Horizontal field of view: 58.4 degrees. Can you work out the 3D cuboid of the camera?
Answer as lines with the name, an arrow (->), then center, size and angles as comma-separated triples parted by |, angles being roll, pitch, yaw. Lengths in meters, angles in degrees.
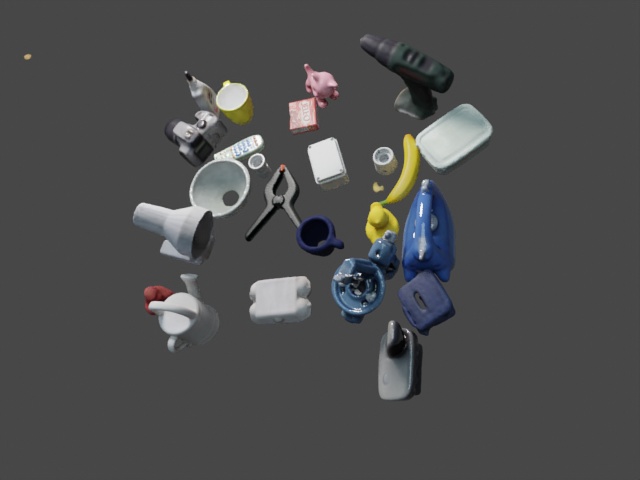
camera -> -0.351, -0.295, 1.555 | 0.136, 0.101, 0.143 | 33, 81, 26

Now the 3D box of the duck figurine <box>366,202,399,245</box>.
duck figurine -> 0.137, -0.037, 1.309 | 0.077, 0.086, 0.104 | -13, 65, 12

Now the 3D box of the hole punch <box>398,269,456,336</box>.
hole punch -> 0.222, 0.133, 1.211 | 0.101, 0.091, 0.108 | -30, 63, 3

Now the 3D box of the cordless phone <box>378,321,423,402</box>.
cordless phone -> 0.148, 0.240, 1.136 | 0.094, 0.185, 0.147 | -4, 67, 15

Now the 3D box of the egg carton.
egg carton -> -0.090, 0.141, 1.314 | 0.150, 0.069, 0.107 | -8, 66, 14

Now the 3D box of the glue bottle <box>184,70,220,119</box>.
glue bottle -> -0.322, -0.399, 1.547 | 0.037, 0.173, 0.078 | -12, 66, 12

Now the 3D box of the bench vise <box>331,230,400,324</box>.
bench vise -> 0.085, 0.059, 1.210 | 0.121, 0.220, 0.207 | 9, 71, 20

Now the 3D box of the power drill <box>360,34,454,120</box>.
power drill -> 0.210, -0.383, 1.360 | 0.229, 0.209, 0.076 | 27, 78, 25

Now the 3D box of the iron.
iron -> 0.232, -0.042, 1.251 | 0.118, 0.142, 0.258 | -2, 68, 16

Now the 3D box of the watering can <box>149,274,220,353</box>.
watering can -> -0.314, 0.164, 1.303 | 0.100, 0.194, 0.173 | -15, 65, 11

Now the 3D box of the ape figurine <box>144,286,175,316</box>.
ape figurine -> -0.397, 0.141, 1.395 | 0.077, 0.092, 0.076 | -23, 64, 7

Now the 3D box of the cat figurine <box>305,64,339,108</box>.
cat figurine -> 0.000, -0.408, 1.485 | 0.067, 0.118, 0.127 | -37, 63, 0

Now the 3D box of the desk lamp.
desk lamp -> -0.334, -0.016, 1.372 | 0.202, 0.214, 0.118 | 12, 73, 21

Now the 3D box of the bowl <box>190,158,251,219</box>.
bowl -> -0.243, -0.121, 1.465 | 0.167, 0.075, 0.167 | -6, 67, 15

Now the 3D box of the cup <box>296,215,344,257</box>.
cup -> 0.012, 0.005, 1.325 | 0.117, 0.095, 0.092 | 22, 76, 24
